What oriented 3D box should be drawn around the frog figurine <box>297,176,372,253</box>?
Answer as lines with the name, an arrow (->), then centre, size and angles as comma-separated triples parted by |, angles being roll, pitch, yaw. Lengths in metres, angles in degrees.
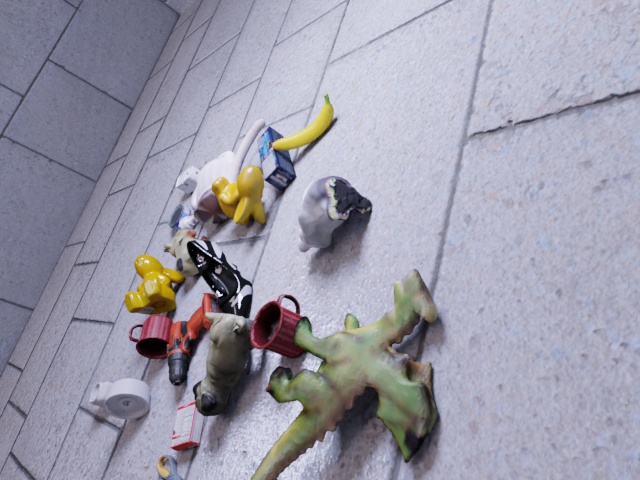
frog figurine -> 0.003, -0.052, 1.026 | 0.157, 0.122, 0.140 | -36, 6, 45

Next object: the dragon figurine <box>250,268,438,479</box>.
dragon figurine -> 0.052, 0.230, 0.752 | 0.243, 0.120, 0.414 | 11, 72, 46

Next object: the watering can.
watering can -> -0.271, -0.185, 1.486 | 0.343, 0.103, 0.230 | -41, 38, 26
